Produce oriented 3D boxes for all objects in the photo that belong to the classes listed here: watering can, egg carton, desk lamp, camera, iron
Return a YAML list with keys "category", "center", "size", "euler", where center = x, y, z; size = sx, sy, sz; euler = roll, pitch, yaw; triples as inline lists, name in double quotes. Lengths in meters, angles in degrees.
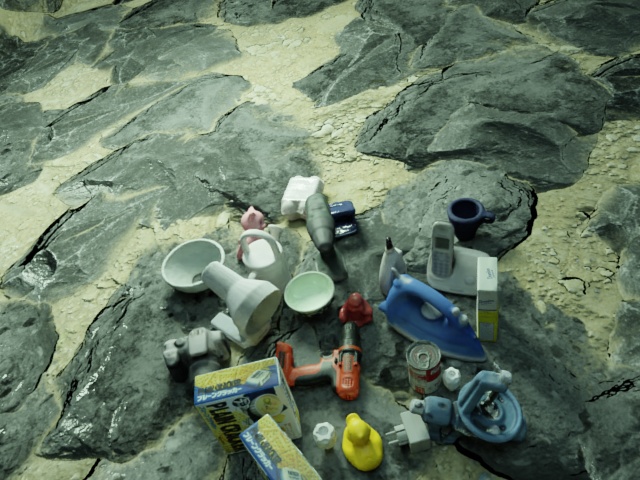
- category: "watering can"
  center: [-0.136, 0.038, 1.396]
  size: [0.101, 0.194, 0.172]
  euler: [-9, 46, 5]
- category: "egg carton"
  center: [-0.048, -0.120, 1.616]
  size: [0.107, 0.069, 0.150]
  euler: [3, 47, 15]
- category: "desk lamp"
  center: [-0.178, 0.149, 1.285]
  size: [0.202, 0.214, 0.118]
  euler: [25, 56, 31]
- category: "camera"
  center: [-0.273, 0.273, 1.266]
  size: [0.143, 0.101, 0.136]
  euler: [-14, 45, -1]
- category: "iron"
  center: [0.249, 0.156, 1.234]
  size: [0.257, 0.142, 0.119]
  euler: [29, 59, 34]

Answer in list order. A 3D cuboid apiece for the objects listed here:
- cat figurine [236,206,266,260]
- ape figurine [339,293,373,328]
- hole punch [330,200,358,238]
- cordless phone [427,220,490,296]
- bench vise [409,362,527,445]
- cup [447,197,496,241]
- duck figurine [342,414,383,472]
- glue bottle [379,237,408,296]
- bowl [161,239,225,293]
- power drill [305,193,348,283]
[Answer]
- category: "cat figurine"
  center: [-0.184, -0.023, 1.520]
  size: [0.067, 0.118, 0.128]
  euler: [10, 50, 21]
- category: "ape figurine"
  center: [0.082, 0.156, 1.306]
  size: [0.077, 0.092, 0.076]
  euler: [6, 48, 18]
- category: "hole punch"
  center: [0.041, -0.068, 1.531]
  size: [0.108, 0.091, 0.101]
  euler: [-14, 45, -1]
- category: "cordless phone"
  center: [0.317, 0.037, 1.302]
  size: [0.147, 0.185, 0.094]
  euler: [7, 49, 19]
- category: "bench vise"
  center: [0.270, 0.306, 1.029]
  size: [0.207, 0.220, 0.121]
  euler: [-13, 45, 0]
- category: "cup"
  center: [0.377, -0.042, 1.429]
  size: [0.117, 0.095, 0.092]
  euler: [11, 50, 22]
- category: "duck figurine"
  center: [0.078, 0.381, 1.094]
  size: [0.077, 0.086, 0.104]
  euler: [-20, 46, -7]
- category: "glue bottle"
  center: [0.167, 0.054, 1.328]
  size: [0.037, 0.173, 0.078]
  euler: [29, 59, 34]
- category: "bowl"
  center: [-0.318, 0.079, 1.481]
  size: [0.167, 0.075, 0.167]
  euler: [-6, 46, 7]
- category: "power drill"
  center: [0.013, 0.005, 1.385]
  size: [0.075, 0.209, 0.229]
  euler: [-13, 45, 0]
